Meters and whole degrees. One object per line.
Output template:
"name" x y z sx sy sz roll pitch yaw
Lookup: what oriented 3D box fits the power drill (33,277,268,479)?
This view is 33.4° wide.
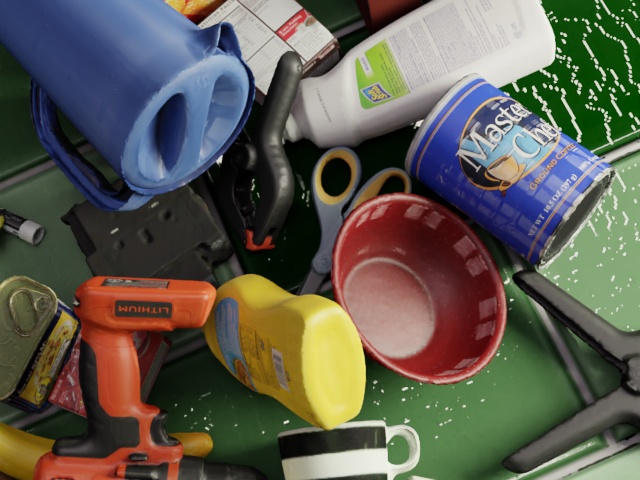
"power drill" -0.123 0.125 0.819 0.184 0.057 0.188 4 96 -7

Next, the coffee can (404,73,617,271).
"coffee can" 0.155 -0.057 0.878 0.140 0.103 0.102 38 80 18

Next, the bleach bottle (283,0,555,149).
"bleach bottle" 0.074 -0.153 0.947 0.251 0.068 0.102 -23 68 3

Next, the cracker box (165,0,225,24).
"cracker box" -0.161 -0.281 1.023 0.213 0.072 0.164 -32 70 -4

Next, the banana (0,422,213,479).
"banana" -0.189 0.175 0.867 0.197 0.070 0.037 8 44 -10

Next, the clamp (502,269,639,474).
"clamp" 0.243 0.118 0.838 0.210 0.036 0.164 10 74 11

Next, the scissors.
"scissors" -0.006 0.001 0.920 0.201 0.016 0.096 -44 87 -7

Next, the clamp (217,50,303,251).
"clamp" -0.066 -0.078 0.937 0.120 0.039 0.171 6 93 45

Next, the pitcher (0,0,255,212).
"pitcher" -0.183 -0.149 0.870 0.149 0.145 0.243 -39 66 -19

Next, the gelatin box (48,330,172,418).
"gelatin box" -0.178 0.111 0.910 0.073 0.030 0.089 19 75 14

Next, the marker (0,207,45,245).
"marker" -0.308 -0.027 0.984 0.121 0.020 0.020 24 76 16

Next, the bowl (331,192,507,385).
"bowl" 0.069 0.046 0.859 0.161 0.055 0.162 12 61 -23

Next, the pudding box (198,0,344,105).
"pudding box" -0.049 -0.183 0.989 0.090 0.039 0.113 -43 68 -7

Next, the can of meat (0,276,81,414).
"can of meat" -0.247 0.092 0.898 0.057 0.084 0.102 21 76 15

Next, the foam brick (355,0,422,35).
"foam brick" 0.059 -0.231 0.968 0.053 0.078 0.051 -22 68 -1

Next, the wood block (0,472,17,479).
"wood block" -0.310 0.205 0.866 0.206 0.091 0.090 36 79 18

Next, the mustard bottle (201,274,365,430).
"mustard bottle" -0.042 0.078 0.846 0.058 0.096 0.192 -24 22 -29
